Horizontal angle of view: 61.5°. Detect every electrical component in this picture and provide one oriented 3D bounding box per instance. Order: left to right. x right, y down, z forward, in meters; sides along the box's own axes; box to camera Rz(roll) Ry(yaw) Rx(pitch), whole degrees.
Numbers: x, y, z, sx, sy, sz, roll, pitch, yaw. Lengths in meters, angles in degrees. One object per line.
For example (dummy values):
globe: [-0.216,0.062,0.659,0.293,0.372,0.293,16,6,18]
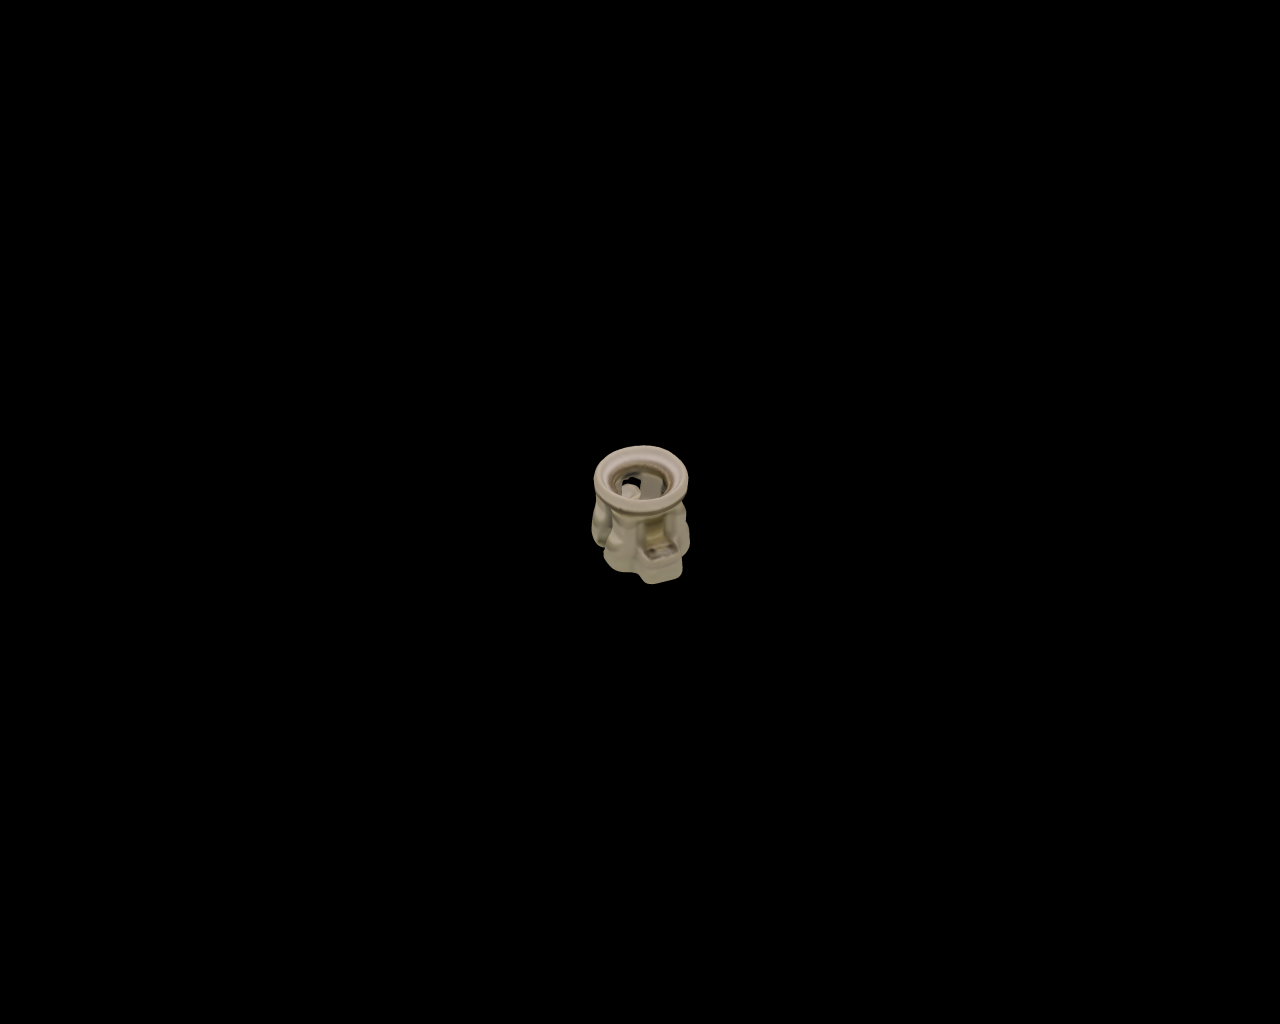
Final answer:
electrical component: [0.001,-0.003,0.650,0.058,0.056,0.078,-14,42,-16]
